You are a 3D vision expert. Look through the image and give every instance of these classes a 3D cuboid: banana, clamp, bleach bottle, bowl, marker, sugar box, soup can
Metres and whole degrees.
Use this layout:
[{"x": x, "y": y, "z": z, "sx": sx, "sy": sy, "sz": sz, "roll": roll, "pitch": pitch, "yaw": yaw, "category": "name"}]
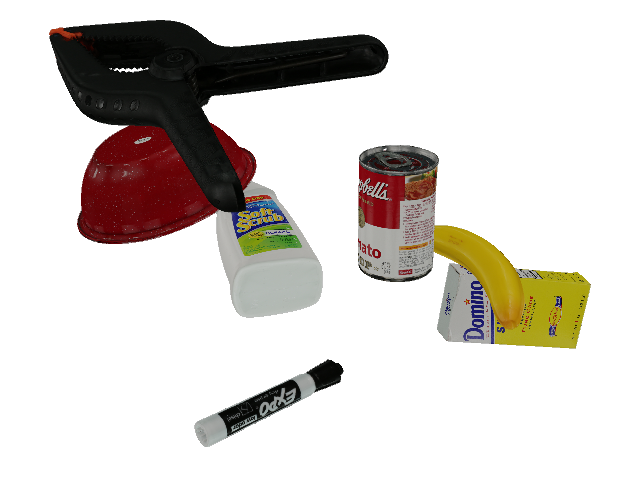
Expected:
[{"x": 0.159, "y": 0.029, "z": 1.107, "sx": 0.069, "sy": 0.037, "sz": 0.198, "roll": -35, "pitch": 39, "yaw": -13, "category": "banana"}, {"x": -0.075, "y": -0.099, "z": 0.647, "sx": 0.210, "sy": 0.036, "sz": 0.164, "roll": 25, "pitch": 49, "yaw": 31, "category": "clamp"}, {"x": -0.079, "y": -0.007, "z": 1.211, "sx": 0.102, "sy": 0.068, "sz": 0.251, "roll": -8, "pitch": 30, "yaw": -16, "category": "bleach bottle"}, {"x": -0.138, "y": -0.062, "z": 0.897, "sx": 0.162, "sy": 0.055, "sz": 0.162, "roll": -15, "pitch": 28, "yaw": 8, "category": "bowl"}, {"x": -0.033, "y": 0.113, "z": 0.757, "sx": 0.120, "sy": 0.020, "sz": 0.020, "roll": -22, "pitch": 12, "yaw": -31, "category": "marker"}, {"x": 0.241, "y": 0.083, "z": 1.332, "sx": 0.176, "sy": 0.093, "sz": 0.048, "roll": 3, "pitch": 19, "yaw": -15, "category": "sugar box"}, {"x": 0.066, "y": -0.024, "z": 0.921, "sx": 0.068, "sy": 0.102, "sz": 0.068, "roll": 0, "pitch": 24, "yaw": 0, "category": "soup can"}]
